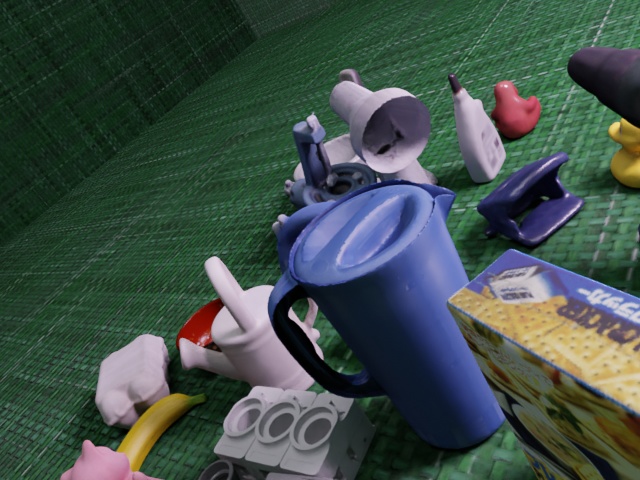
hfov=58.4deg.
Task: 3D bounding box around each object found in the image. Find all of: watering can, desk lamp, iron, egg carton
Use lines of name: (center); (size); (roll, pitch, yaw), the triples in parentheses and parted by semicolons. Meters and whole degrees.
watering can: (-0.089, 0.107, 0.699); (0.173, 0.194, 0.100); (-43, 29, -21)
desk lamp: (0.099, -0.149, 0.909); (0.118, 0.214, 0.202); (-35, 27, -6)
iron: (0.008, 0.003, 0.830); (0.257, 0.142, 0.119); (-7, 36, 39)
egg carton: (-0.276, 0.209, 0.858); (0.107, 0.069, 0.150); (-33, 27, -2)

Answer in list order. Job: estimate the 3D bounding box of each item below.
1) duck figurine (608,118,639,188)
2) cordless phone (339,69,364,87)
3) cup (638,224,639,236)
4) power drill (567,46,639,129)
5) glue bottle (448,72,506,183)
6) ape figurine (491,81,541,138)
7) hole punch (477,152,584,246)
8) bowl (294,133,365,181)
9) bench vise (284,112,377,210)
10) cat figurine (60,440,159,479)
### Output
duck figurine: (0.394, -0.115, 0.690); (0.077, 0.086, 0.104); (-37, 28, -10)
cordless phone: (0.105, -0.237, 1.080); (0.094, 0.185, 0.147); (-45, 30, -24)
cup: (0.357, 0.008, 0.513); (0.117, 0.095, 0.091); (-28, 27, 7)
power drill: (0.345, -0.084, 0.553); (0.075, 0.209, 0.229); (-34, 27, -5)
glue bottle: (0.229, -0.175, 0.863); (0.037, 0.173, 0.078); (-2, 39, 44)
ape figurine: (0.314, -0.220, 0.939); (0.077, 0.092, 0.076); (-4, 38, 43)
hole punch: (0.258, -0.059, 0.730); (0.109, 0.091, 0.100); (-38, 28, -11)
bowl: (0.037, -0.132, 1.096); (0.167, 0.075, 0.167); (-24, 28, 14)
bench vise: (-0.006, -0.092, 0.915); (0.206, 0.220, 0.122); (-9, 35, 37)
cat figurine: (-0.228, 0.274, 0.647); (0.127, 0.118, 0.067); (-9, 35, 37)
